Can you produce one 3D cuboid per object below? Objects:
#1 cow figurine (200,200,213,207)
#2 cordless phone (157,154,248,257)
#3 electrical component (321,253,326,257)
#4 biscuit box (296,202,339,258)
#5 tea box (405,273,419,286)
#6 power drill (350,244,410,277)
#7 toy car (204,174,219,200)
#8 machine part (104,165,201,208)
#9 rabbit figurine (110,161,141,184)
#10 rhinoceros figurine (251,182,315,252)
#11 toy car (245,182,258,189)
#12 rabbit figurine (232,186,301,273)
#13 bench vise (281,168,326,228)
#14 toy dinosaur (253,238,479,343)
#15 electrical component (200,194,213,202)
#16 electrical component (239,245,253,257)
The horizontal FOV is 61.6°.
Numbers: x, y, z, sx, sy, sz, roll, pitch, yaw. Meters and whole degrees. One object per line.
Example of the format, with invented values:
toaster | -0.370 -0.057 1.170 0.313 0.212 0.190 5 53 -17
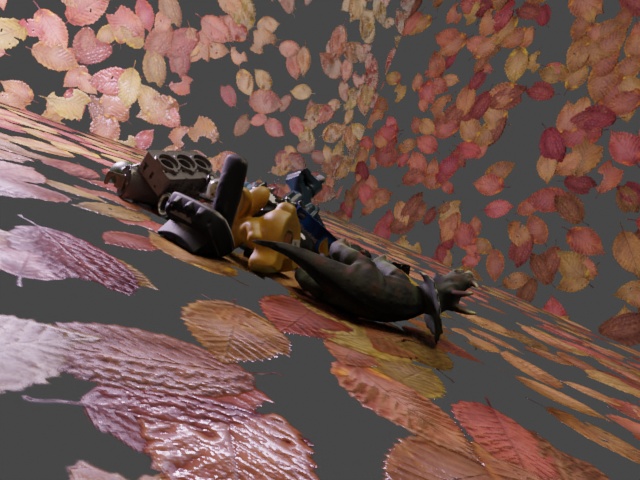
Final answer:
cow figurine | -0.205 -0.038 1.148 0.127 0.085 0.195 17 3 25
cordless phone | -0.202 -0.073 0.956 0.147 0.184 0.088 25 11 34
electrical component | 0.007 0.062 1.165 0.078 0.045 0.102 49 -1 -20
biscuit box | -0.003 -0.004 1.293 0.202 0.059 0.063 41 3 -21
tea box | 0.115 0.089 1.109 0.169 0.068 0.098 20 15 -27
power drill | 0.136 0.062 1.436 0.208 0.086 0.232 30 11 37
toy car | -0.210 -0.109 1.159 0.073 0.056 0.202 2 2 -13
machine part | -0.370 -0.112 1.233 0.243 0.079 0.079 18 7 -38
rabbit figurine | -0.439 -0.150 1.335 0.170 0.121 0.159 2 16 -9
rhinoceros figurine | -0.088 -0.035 1.150 0.190 0.112 0.073 53 11 4
toy car | -0.178 -0.109 1.424 0.103 0.109 0.161 -11 -2 2
rabbit figurine | -0.131 -0.018 1.003 0.173 0.162 0.122 5 10 27
bench vise | -0.032 -0.074 1.525 0.129 0.240 0.224 -17 23 38
toy dinosaur | 0.091 0.085 0.925 0.405 0.131 0.192 11 10 -29
electrical component | -0.294 -0.086 1.370 0.134 0.058 0.115 22 8 6
electrical component | -0.127 0.027 1.089 0.094 0.021 0.063 23 7 13
